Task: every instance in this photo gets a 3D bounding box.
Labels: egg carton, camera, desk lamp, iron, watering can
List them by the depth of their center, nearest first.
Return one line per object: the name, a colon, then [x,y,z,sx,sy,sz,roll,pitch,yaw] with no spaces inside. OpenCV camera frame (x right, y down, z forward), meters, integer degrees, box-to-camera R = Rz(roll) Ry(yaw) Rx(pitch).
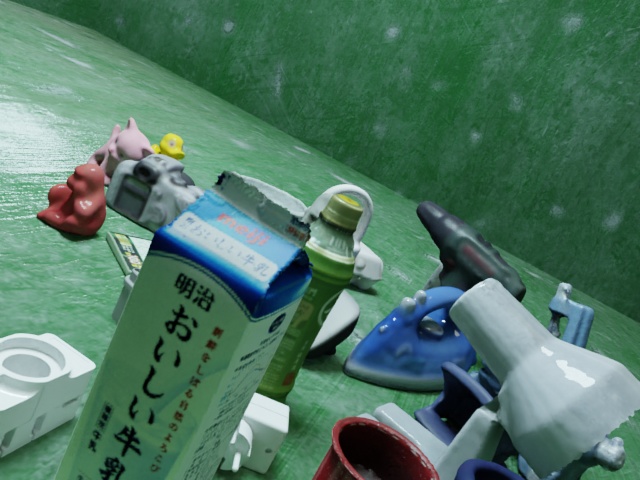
desk lamp: [0.160,0.159,0.543,0.202,0.213,0.118,35,16,29]
iron: [0.144,0.121,0.794,0.118,0.141,0.259,37,17,36]
watering can: [0.006,0.002,0.857,0.101,0.194,0.172,13,20,-44]
camera: [-0.232,-0.075,0.894,0.143,0.101,0.137,29,14,8]
egg carton: [0.042,0.037,1.057,0.151,0.069,0.107,17,17,-35]

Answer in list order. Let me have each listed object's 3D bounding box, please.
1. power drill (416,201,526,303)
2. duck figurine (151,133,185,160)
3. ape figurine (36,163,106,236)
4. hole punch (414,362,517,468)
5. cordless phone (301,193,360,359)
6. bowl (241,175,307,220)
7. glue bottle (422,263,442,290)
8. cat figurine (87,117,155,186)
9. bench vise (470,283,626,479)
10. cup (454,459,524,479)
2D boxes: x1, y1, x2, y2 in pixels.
power drill: [0.211,0.072,0.951,0.228,0.208,0.076,35,16,30]
duck figurine: [-0.303,-0.171,1.134,0.104,0.086,0.078,38,18,36]
ape figurine: [-0.299,-0.054,0.716,0.076,0.092,0.077,16,18,-37]
hole punch: [0.183,0.204,0.673,0.101,0.091,0.108,16,18,-37]
cordless phone: [-0.002,0.042,0.722,0.147,0.185,0.094,37,17,35]
bowl: [-0.108,-0.057,1.108,0.167,0.074,0.167,25,14,-7]
glue bottle: [0.222,0.074,1.035,0.037,0.173,0.078,26,14,-5]
cat figurine: [-0.326,-0.150,0.952,0.067,0.117,0.127,14,19,-42]
bench vise: [0.299,0.178,0.712,0.206,0.219,0.122,36,17,34]
cup: [0.122,0.238,0.437,0.091,0.095,0.118,34,16,25]
